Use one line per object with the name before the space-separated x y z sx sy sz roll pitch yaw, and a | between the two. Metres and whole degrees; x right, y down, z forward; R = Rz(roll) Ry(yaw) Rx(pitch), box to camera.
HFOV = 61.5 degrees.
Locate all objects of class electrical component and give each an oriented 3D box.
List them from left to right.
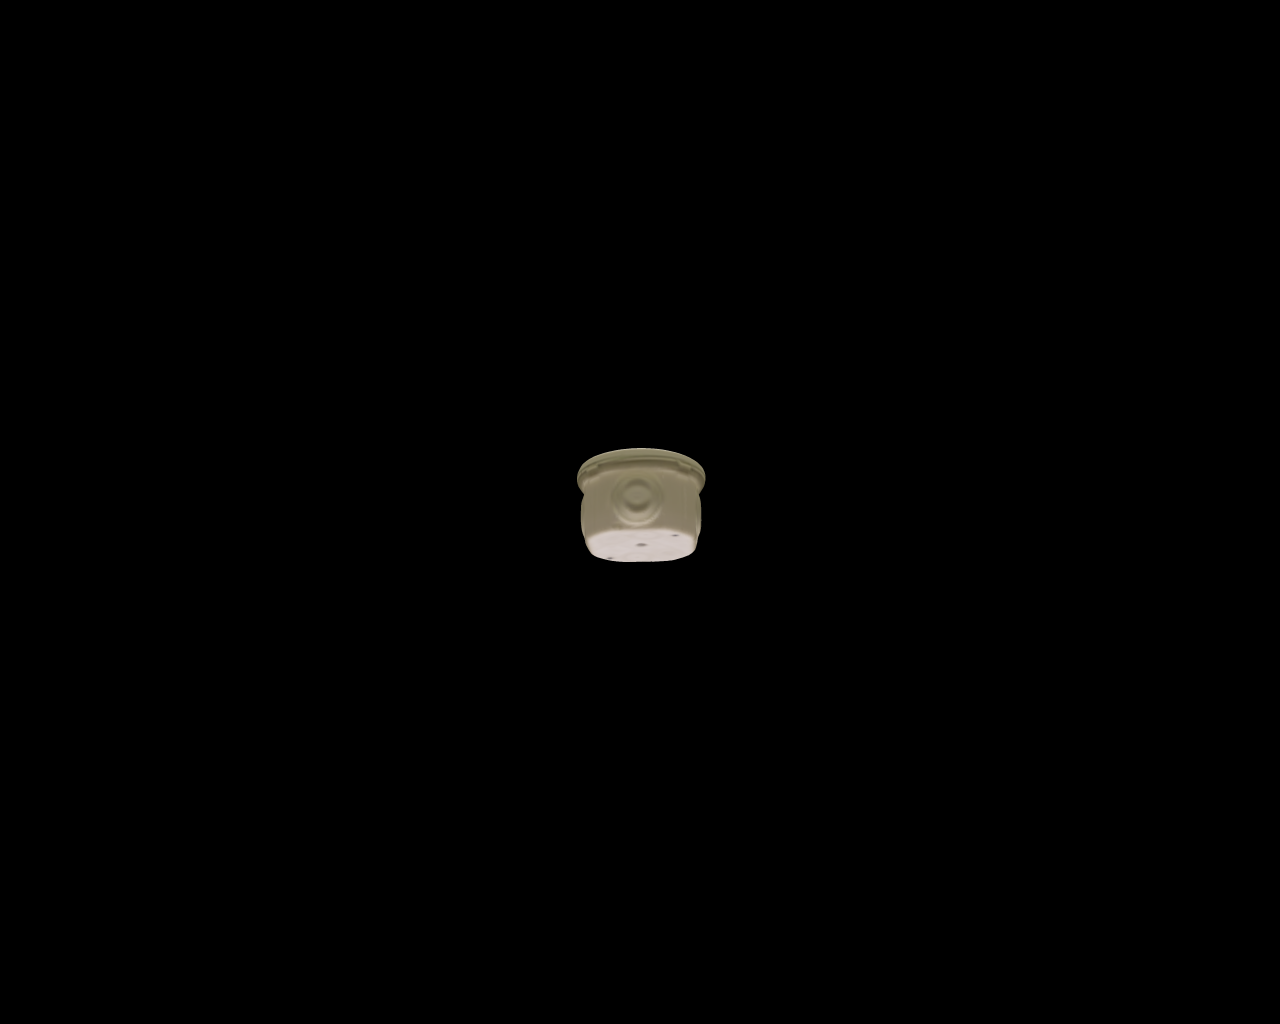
electrical component | 0.001 -0.003 0.650 0.080 0.051 0.080 0 -19 0
